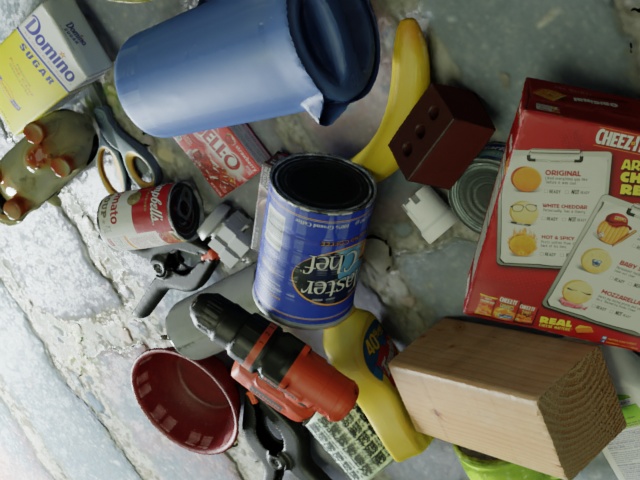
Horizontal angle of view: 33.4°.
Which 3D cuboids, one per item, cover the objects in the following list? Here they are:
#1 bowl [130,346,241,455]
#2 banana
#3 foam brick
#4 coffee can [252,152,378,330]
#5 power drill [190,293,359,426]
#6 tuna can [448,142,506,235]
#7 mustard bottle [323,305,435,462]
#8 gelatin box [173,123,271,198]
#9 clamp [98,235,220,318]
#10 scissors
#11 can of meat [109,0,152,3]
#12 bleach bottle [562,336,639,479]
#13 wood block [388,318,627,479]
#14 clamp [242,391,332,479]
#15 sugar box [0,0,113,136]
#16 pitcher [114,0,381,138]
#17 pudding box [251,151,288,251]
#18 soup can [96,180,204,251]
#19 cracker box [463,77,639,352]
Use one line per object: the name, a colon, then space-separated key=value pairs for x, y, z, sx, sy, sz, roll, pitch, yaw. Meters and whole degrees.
bowl: x=-0.156 y=0.188 z=1.329 sx=0.162 sy=0.055 sz=0.162 roll=17 pitch=127 yaw=24
banana: x=0.064 y=-0.114 z=0.999 sx=0.069 sy=0.037 sz=0.198 roll=36 pitch=132 yaw=7
foam brick: x=0.108 y=-0.092 z=0.953 sx=0.078 sy=0.051 sz=0.053 roll=-55 pitch=40 yaw=32
coffee can: x=-0.007 y=0.001 z=1.028 sx=0.103 sy=0.102 sz=0.140 roll=24 pitch=127 yaw=19
power drill: x=-0.052 y=0.126 z=1.088 sx=0.184 sy=0.057 sz=0.188 roll=35 pitch=168 yaw=4
tuna can: x=0.162 y=-0.045 z=0.982 sx=0.086 sy=0.033 sz=0.086 roll=17 pitch=127 yaw=24
mustard bottle: x=0.055 y=0.133 z=1.126 sx=0.058 sy=0.096 sz=0.191 roll=-29 pitch=100 yaw=29
gelatin box: x=-0.104 y=-0.098 z=1.125 sx=0.073 sy=0.030 sz=0.089 roll=-31 pitch=100 yaw=42
clamp: x=-0.181 y=0.037 z=1.258 sx=0.172 sy=0.039 sz=0.120 roll=-2 pitch=118 yaw=34
scissors: x=-0.227 y=-0.132 z=1.195 sx=0.096 sy=0.016 sz=0.202 roll=14 pitch=125 yaw=24
can of meat: x=-0.160 y=-0.277 z=0.999 sx=0.058 sy=0.101 sz=0.084 roll=12 pitch=123 yaw=28
bleach bottle: x=0.304 y=0.167 z=1.008 sx=0.103 sy=0.068 sz=0.251 roll=-25 pitch=101 yaw=39
wood block: x=0.172 y=0.145 z=1.015 sx=0.206 sy=0.090 sz=0.091 roll=6 pitch=125 yaw=55
clamp: x=-0.049 y=0.272 z=1.326 sx=0.165 sy=0.036 sz=0.210 roll=-15 pitch=107 yaw=40
sugar box: x=-0.308 y=-0.190 z=1.178 sx=0.177 sy=0.048 sz=0.093 roll=-24 pitch=98 yaw=48
pitcher: x=-0.075 y=-0.179 z=0.993 sx=0.243 sy=0.149 sz=0.145 roll=-9 pitch=127 yaw=38
pudding box: x=-0.020 y=-0.026 z=1.111 sx=0.090 sy=0.039 sz=0.113 roll=23 pitch=130 yaw=18
soup can: x=-0.190 y=-0.026 z=1.195 sx=0.102 sy=0.068 sz=0.068 roll=-8 pitch=114 yaw=28
cracker box: x=0.226 y=-0.018 z=0.906 sx=0.164 sy=0.072 sz=0.214 roll=12 pitch=126 yaw=3
